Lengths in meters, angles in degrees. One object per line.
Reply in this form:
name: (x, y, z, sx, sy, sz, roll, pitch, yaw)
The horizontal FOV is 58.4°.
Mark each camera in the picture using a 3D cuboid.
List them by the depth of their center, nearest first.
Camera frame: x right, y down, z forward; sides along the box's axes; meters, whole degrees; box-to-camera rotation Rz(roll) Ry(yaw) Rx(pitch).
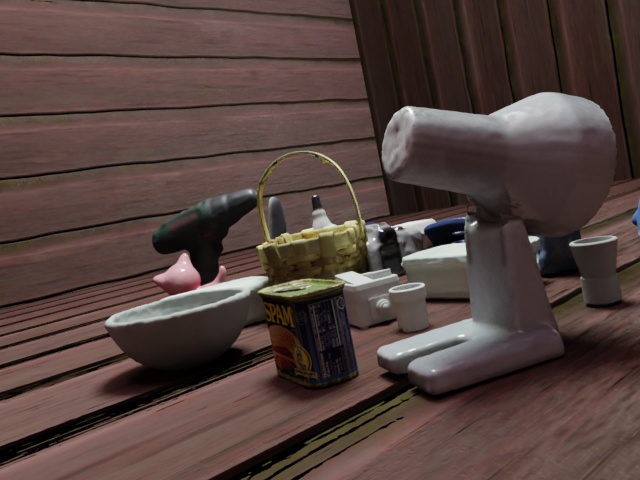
camera: (0.103, 0.019, 1.079, 0.144, 0.101, 0.136, -14, 4, -37)

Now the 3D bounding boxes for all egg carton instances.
egg carton: (0.220, -0.007, 1.388, 0.107, 0.069, 0.151, -8, 5, 45)

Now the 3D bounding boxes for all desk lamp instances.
desk lamp: (0.139, -0.010, 0.470, 0.204, 0.213, 0.117, -13, 4, -20)

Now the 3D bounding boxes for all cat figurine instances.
cat figurine: (-0.216, 0.079, 0.991, 0.127, 0.118, 0.067, -11, 4, 11)

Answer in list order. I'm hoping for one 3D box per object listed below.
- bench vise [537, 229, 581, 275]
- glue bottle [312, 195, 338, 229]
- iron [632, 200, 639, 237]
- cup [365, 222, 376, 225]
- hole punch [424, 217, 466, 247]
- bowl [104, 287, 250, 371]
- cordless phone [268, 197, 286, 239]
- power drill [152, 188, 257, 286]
bench vise: (0.312, -0.068, 0.815, 0.122, 0.220, 0.207, -13, 4, -19)
glue bottle: (0.009, 0.004, 1.029, 0.078, 0.173, 0.037, -11, 4, -1)
iron: (0.501, -0.062, 0.735, 0.118, 0.141, 0.258, -11, 3, 4)
cup: (0.083, 0.015, 1.273, 0.091, 0.095, 0.118, -10, 4, 27)
hole punch: (0.238, 0.004, 0.961, 0.108, 0.091, 0.101, -9, 4, 32)
bowl: (-0.157, 0.109, 0.669, 0.167, 0.075, 0.167, -11, 3, 1)
cordless phone: (-0.077, 0.016, 1.017, 0.094, 0.185, 0.147, -12, 3, -4)
power drill: (-0.196, 0.025, 1.068, 0.229, 0.208, 0.076, -10, 4, 17)
